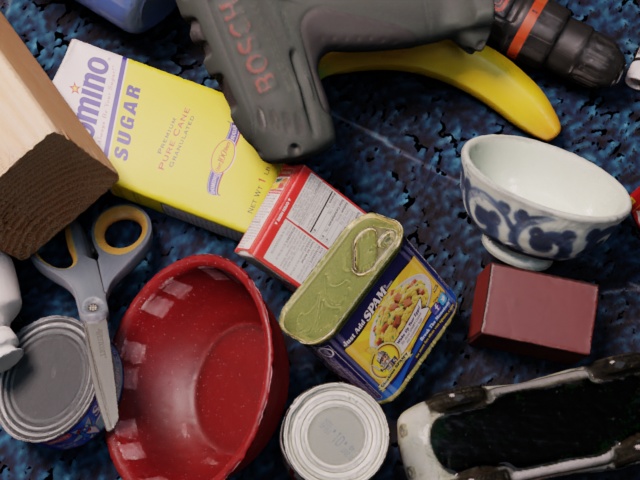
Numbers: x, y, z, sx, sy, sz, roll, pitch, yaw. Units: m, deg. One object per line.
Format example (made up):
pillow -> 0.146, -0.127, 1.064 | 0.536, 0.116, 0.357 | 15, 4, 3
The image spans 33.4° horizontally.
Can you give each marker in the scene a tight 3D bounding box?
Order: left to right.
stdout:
marker -> 0.264, -0.171, 0.819 | 0.020, 0.020, 0.121 | 25, 76, 3

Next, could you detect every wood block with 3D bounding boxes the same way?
wood block -> -0.236, -0.098, 0.712 | 0.090, 0.090, 0.206 | -40, 66, 3

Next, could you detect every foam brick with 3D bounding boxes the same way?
foam brick -> 0.148, 0.052, 0.743 | 0.078, 0.053, 0.051 | 12, 76, 0

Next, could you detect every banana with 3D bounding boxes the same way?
banana -> 0.086, -0.124, 0.794 | 0.198, 0.037, 0.069 | 11, 95, 2

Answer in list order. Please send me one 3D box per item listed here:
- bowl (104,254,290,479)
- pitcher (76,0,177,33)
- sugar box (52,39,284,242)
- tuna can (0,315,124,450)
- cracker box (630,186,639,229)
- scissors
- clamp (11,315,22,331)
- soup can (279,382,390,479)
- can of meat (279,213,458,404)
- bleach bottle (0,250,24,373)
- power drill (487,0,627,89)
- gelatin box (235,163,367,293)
bowl -> -0.072, 0.093, 0.698 | 0.162, 0.055, 0.162 | -16, 66, 39
pitcher -> -0.194, -0.267, 0.765 | 0.243, 0.149, 0.144 | 35, 59, 2
sugar box -> -0.112, -0.070, 0.765 | 0.176, 0.048, 0.093 | 20, 77, 1
tuna can -> -0.174, 0.096, 0.711 | 0.086, 0.033, 0.086 | -9, 65, 21
cracker box -> 0.338, 0.028, 0.748 | 0.164, 0.072, 0.214 | -22, 77, -8
scissors -> -0.134, 0.037, 0.708 | 0.096, 0.016, 0.202 | -21, 48, -22
clamp -> -0.293, 0.074, 0.727 | 0.171, 0.039, 0.120 | 27, 66, 1
soup can -> 0.008, 0.131, 0.692 | 0.068, 0.102, 0.068 | 0, 76, -2
can of meat -> 0.036, 0.048, 0.718 | 0.102, 0.058, 0.083 | -52, 125, -12
bleach bottle -> -0.287, -0.009, 0.717 | 0.102, 0.068, 0.251 | -36, 74, -14
power drill -> 0.176, -0.222, 0.808 | 0.184, 0.057, 0.187 | 29, 77, 5
gelatin box -> -0.005, 0.001, 0.740 | 0.089, 0.030, 0.073 | 37, 75, -30
